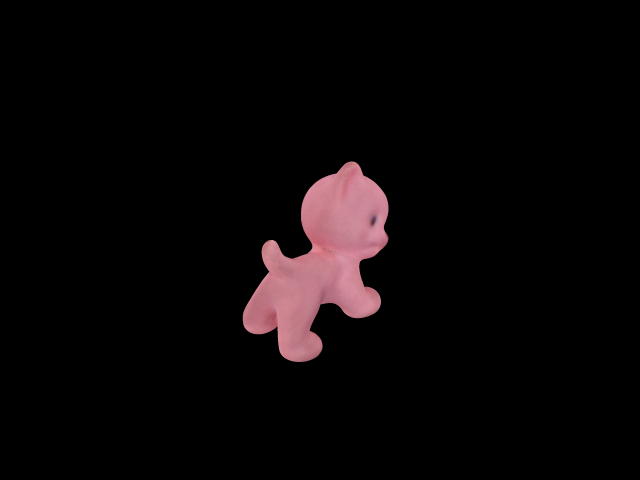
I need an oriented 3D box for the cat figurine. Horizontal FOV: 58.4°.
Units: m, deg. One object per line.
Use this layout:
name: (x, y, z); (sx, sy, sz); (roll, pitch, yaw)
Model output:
cat figurine: (0.004, 0.001, 0.400); (0.067, 0.118, 0.128); (22, 37, 34)
